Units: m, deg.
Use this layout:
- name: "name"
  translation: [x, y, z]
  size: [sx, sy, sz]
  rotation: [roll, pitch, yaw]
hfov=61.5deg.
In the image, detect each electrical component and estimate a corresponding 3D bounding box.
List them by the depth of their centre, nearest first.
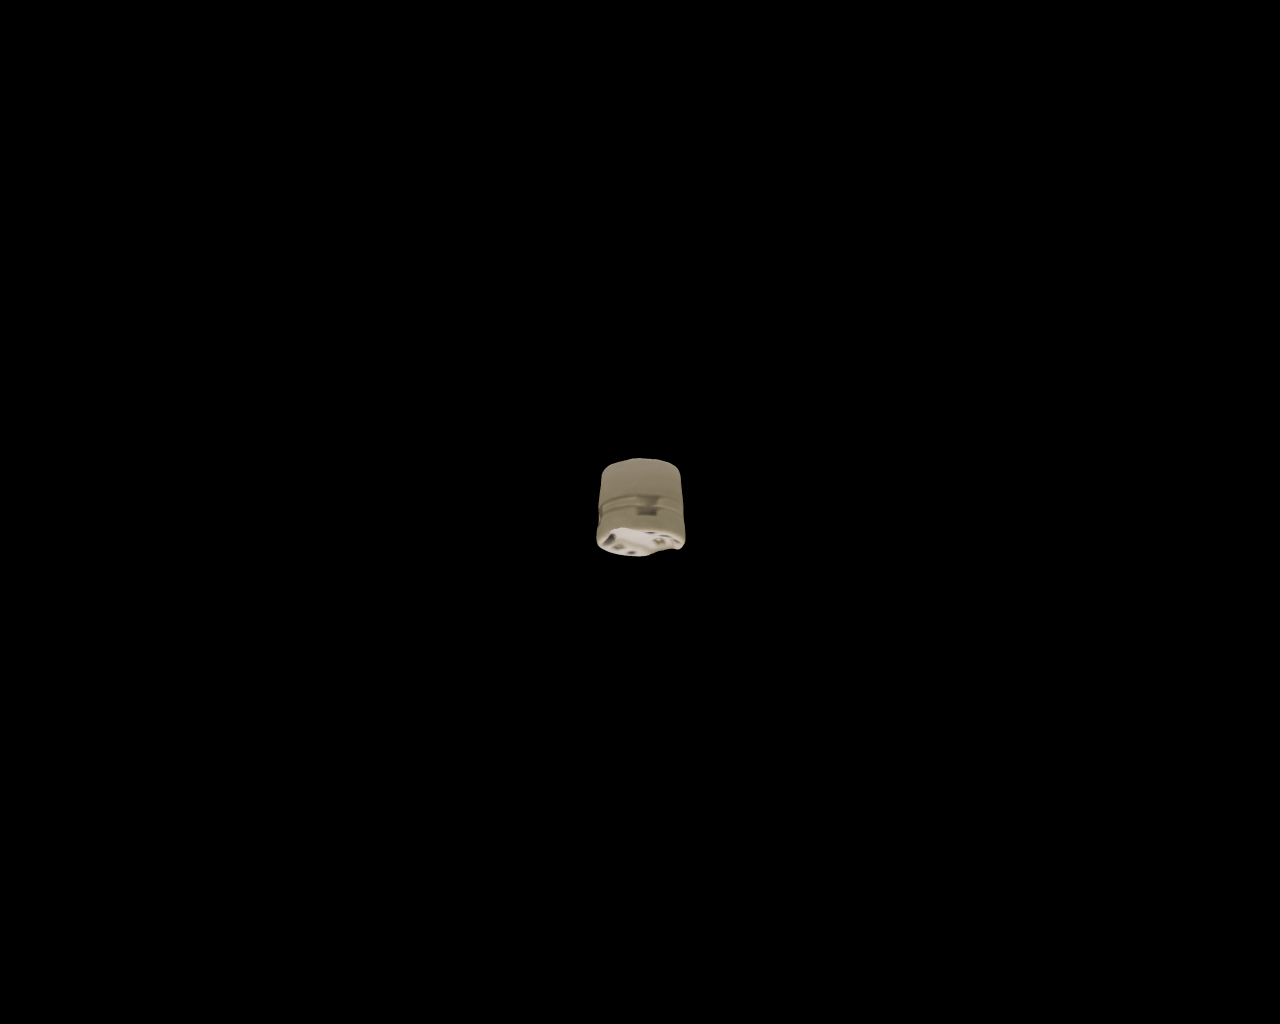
- name: "electrical component"
  translation: [0.001, -0.003, 0.650]
  size: [0.055, 0.047, 0.055]
  rotation: [0, -21, 0]
